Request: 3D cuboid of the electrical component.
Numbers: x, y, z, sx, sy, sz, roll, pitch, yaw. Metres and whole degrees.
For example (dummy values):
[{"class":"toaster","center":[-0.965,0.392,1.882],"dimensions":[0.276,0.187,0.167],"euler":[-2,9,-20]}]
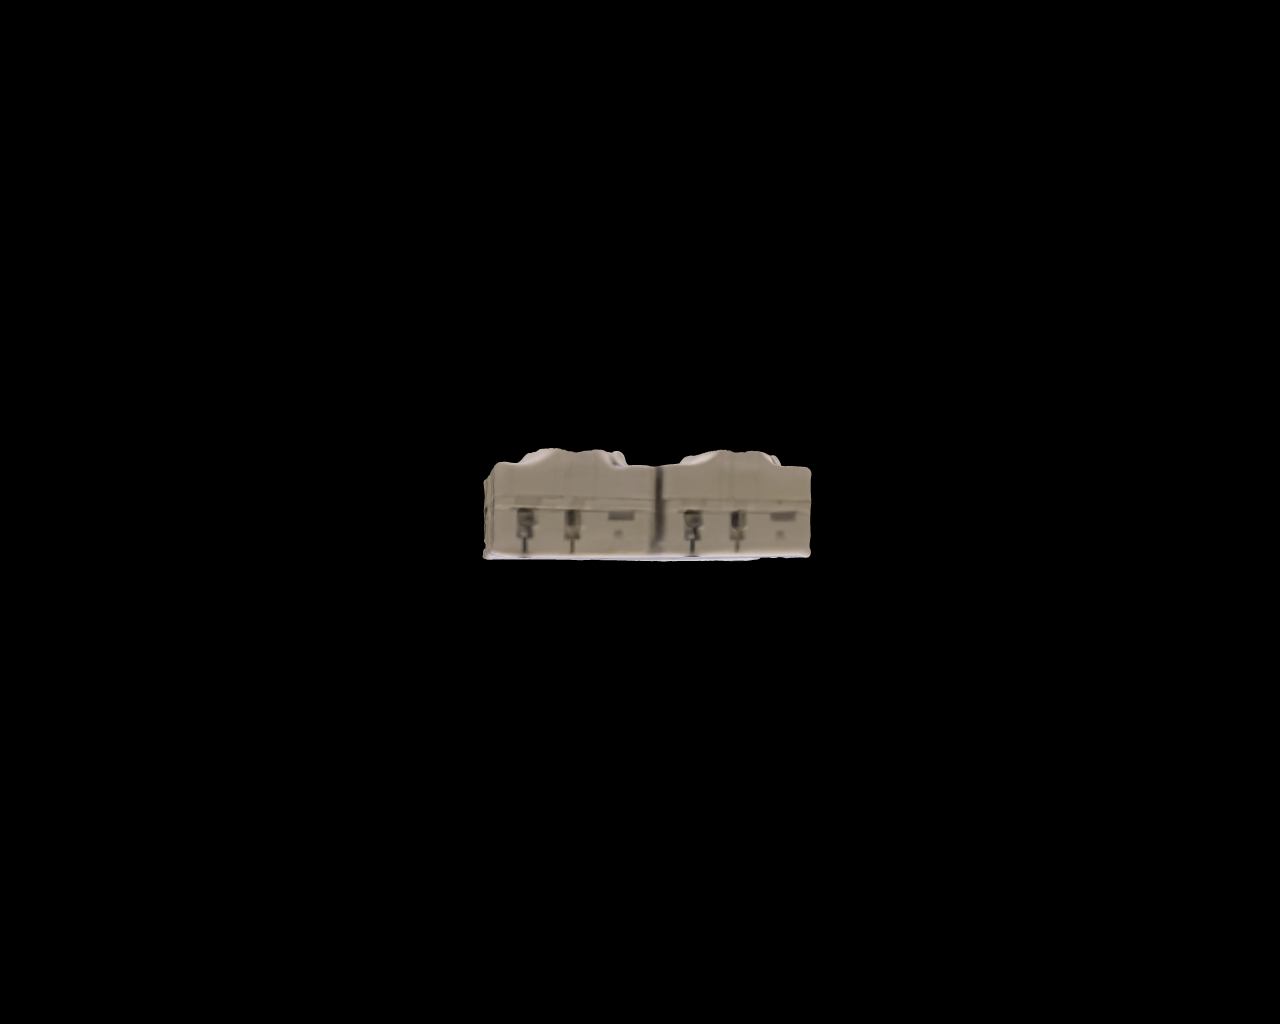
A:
[{"class":"electrical component","center":[0.001,-0.003,0.650],"dimensions":[0.186,0.060,0.105],"euler":[1,-3,-11]}]
